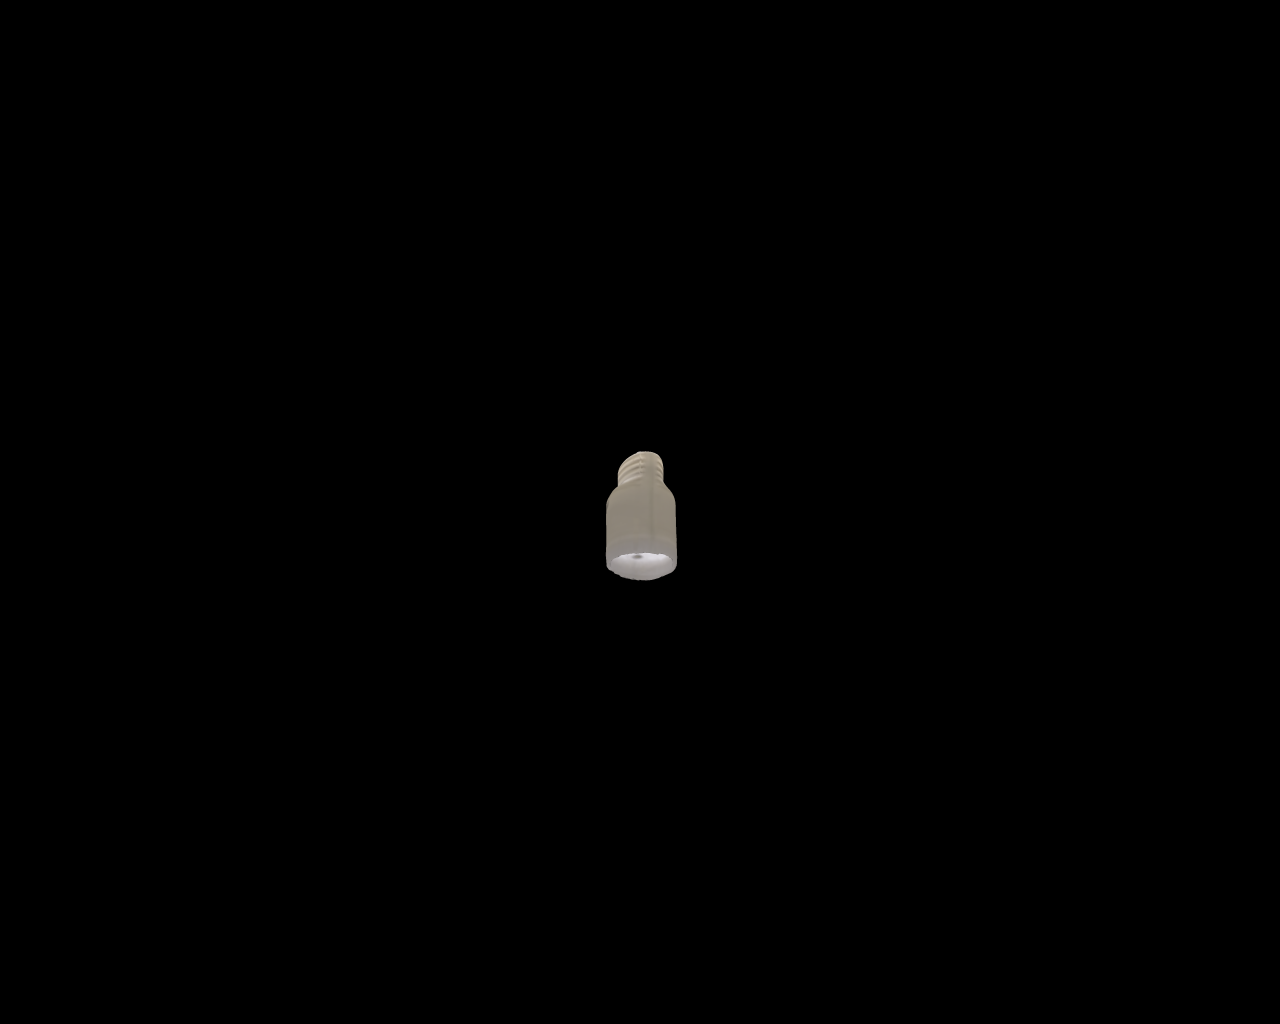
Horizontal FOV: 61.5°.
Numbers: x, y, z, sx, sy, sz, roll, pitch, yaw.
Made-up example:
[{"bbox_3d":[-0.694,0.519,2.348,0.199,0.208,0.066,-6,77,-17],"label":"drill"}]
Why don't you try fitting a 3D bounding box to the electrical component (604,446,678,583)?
[{"bbox_3d":[0.001,-0.003,0.650,0.043,0.081,0.043,0,-26,0],"label":"electrical component"}]
